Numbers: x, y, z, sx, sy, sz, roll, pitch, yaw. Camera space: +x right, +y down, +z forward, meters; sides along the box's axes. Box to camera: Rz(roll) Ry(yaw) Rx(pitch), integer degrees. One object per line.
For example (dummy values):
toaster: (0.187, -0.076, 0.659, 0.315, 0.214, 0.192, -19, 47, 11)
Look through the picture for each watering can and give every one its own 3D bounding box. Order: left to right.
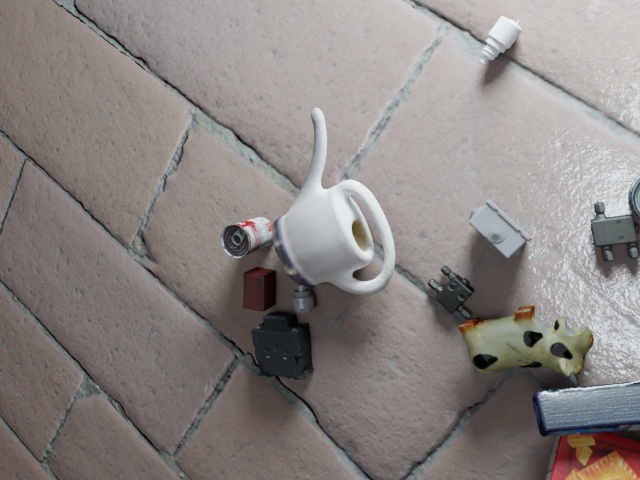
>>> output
watering can: (0.003, -0.048, 0.961, 0.222, 0.348, 0.105, -27, -2, 29)
